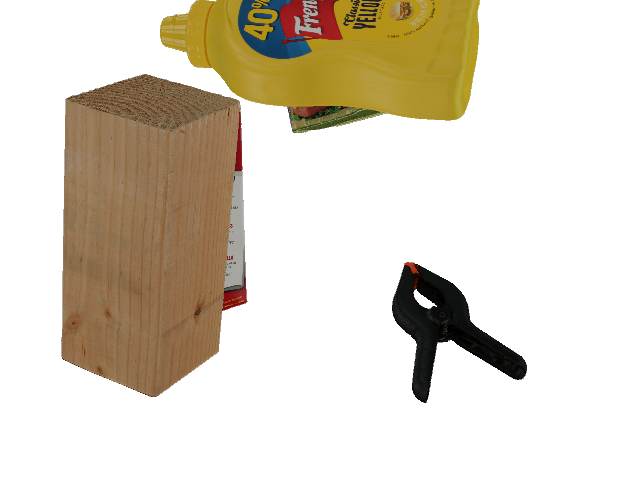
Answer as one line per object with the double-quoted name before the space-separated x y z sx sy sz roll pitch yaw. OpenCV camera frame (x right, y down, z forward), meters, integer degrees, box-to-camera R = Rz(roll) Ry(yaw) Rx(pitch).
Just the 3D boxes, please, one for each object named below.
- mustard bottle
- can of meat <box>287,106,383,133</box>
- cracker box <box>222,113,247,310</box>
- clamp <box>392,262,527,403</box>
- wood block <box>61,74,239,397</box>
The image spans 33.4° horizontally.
"mustard bottle" -0.004 -0.120 0.642 0.192 0.096 0.058 6 -40 12
"can of meat" 0.013 -0.142 0.901 0.102 0.084 0.057 -11 0 37
"cracker box" -0.157 -0.024 1.058 0.163 0.214 0.072 -16 22 -42
"clamp" 0.132 0.089 1.081 0.120 0.171 0.039 0 -44 -17
"wood block" -0.125 -0.005 0.779 0.090 0.206 0.090 19 27 23
